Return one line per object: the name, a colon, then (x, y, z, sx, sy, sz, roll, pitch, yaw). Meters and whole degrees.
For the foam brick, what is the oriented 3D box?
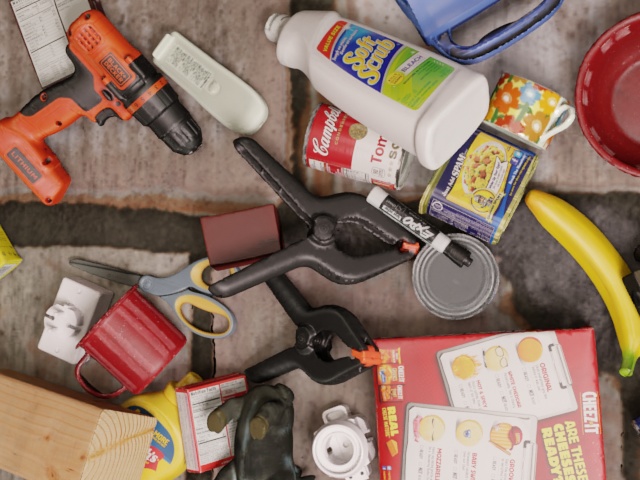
foam brick: (-0.078, -0.002, 1.104, 0.078, 0.051, 0.053, -10, 82, 1)

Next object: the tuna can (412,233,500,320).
tuna can: (0.136, 0.036, 1.069, 0.086, 0.033, 0.086, 0, 88, 13)

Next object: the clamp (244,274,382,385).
clamp: (-0.010, 0.090, 1.072, 0.172, 0.039, 0.120, 0, 89, 41)

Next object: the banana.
banana: (0.268, 0.031, 1.024, 0.037, 0.069, 0.198, -39, 74, 40)

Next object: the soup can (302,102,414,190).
soup can: (0.041, -0.094, 1.078, 0.102, 0.068, 0.068, 16, 92, 12)

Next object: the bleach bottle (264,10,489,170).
bleach bottle: (0.039, -0.164, 1.054, 0.251, 0.068, 0.102, 31, 64, 31)

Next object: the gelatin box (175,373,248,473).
gelatin box: (-0.107, 0.187, 1.100, 0.030, 0.073, 0.089, -8, 91, 52)

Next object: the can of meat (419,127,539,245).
can of meat: (0.157, -0.056, 1.046, 0.084, 0.057, 0.102, 26, 76, 11)

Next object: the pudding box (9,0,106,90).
pudding box: (-0.279, -0.228, 1.172, 0.090, 0.039, 0.113, -22, 82, 11)

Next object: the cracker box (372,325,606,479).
cracker box: (0.163, 0.171, 1.040, 0.214, 0.072, 0.164, -4, 88, 12)

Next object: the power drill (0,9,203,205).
power drill: (-0.242, -0.122, 1.139, 0.188, 0.057, 0.184, -39, 100, 13)

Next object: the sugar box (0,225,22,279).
sugar box: (-0.418, -0.023, 1.196, 0.093, 0.048, 0.176, -35, 82, 10)

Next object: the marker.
marker: (0.099, -0.012, 1.050, 0.121, 0.020, 0.020, 36, 97, 13)

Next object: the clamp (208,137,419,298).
clamp: (-0.007, 0.001, 1.064, 0.210, 0.036, 0.164, 18, 76, -8)

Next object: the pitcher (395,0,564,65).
pitcher: (0.178, -0.291, 1.024, 0.243, 0.149, 0.145, -28, 38, 8)

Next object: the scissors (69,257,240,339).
scissors: (-0.169, 0.034, 1.151, 0.202, 0.016, 0.096, 30, 94, 12)

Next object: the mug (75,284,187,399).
mug: (-0.201, 0.115, 1.111, 0.081, 0.093, 0.117, 44, 74, -3)

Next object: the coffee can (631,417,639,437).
coffee can: (0.373, 0.174, 0.974, 0.140, 0.102, 0.103, -33, 82, 10)

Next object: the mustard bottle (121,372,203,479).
mustard bottle: (-0.184, 0.220, 1.127, 0.096, 0.058, 0.192, 38, 96, 21)

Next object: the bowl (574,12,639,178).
bowl: (0.325, -0.135, 1.018, 0.162, 0.055, 0.162, 0, 89, 13)

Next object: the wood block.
wood block: (-0.284, 0.196, 1.100, 0.206, 0.090, 0.090, 11, 82, 32)
